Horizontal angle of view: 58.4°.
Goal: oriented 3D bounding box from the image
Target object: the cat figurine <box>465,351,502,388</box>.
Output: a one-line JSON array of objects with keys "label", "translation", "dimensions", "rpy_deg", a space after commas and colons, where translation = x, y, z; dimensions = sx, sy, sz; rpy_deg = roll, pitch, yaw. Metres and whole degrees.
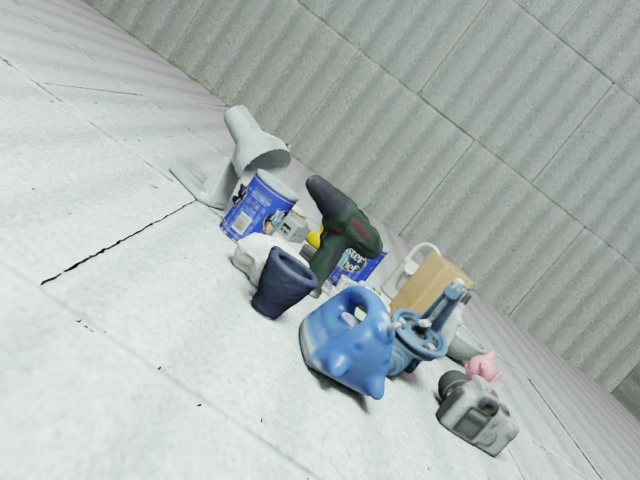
[{"label": "cat figurine", "translation": [0.359, 0.300, 1.266], "dimensions": [0.128, 0.117, 0.067], "rpy_deg": [28, 14, -40]}]

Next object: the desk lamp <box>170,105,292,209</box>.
[{"label": "desk lamp", "translation": [-0.188, -0.171, 1.236], "dimensions": [0.202, 0.213, 0.118], "rpy_deg": [42, 12, 26]}]

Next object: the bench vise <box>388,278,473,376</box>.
[{"label": "bench vise", "translation": [0.200, 0.154, 1.097], "dimensions": [0.121, 0.219, 0.207], "rpy_deg": [37, 11, 2]}]

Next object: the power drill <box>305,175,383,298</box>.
[{"label": "power drill", "translation": [0.011, 0.004, 1.149], "dimensions": [0.230, 0.208, 0.075], "rpy_deg": [30, 12, -32]}]

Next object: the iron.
[{"label": "iron", "translation": [0.050, 0.132, 0.914], "dimensions": [0.119, 0.141, 0.258], "rpy_deg": [33, 11, -22]}]

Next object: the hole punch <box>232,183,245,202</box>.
[{"label": "hole punch", "translation": [-0.148, -0.101, 1.401], "dimensions": [0.101, 0.091, 0.108], "rpy_deg": [30, 13, -33]}]

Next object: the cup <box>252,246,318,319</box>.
[{"label": "cup", "translation": [-0.071, 0.069, 0.917], "dimensions": [0.092, 0.095, 0.117], "rpy_deg": [27, 14, -43]}]

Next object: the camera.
[{"label": "camera", "translation": [0.285, 0.302, 1.064], "dimensions": [0.143, 0.100, 0.136], "rpy_deg": [34, 11, -16]}]

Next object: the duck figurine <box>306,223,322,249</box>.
[{"label": "duck figurine", "translation": [0.012, -0.019, 1.586], "dimensions": [0.077, 0.086, 0.105], "rpy_deg": [39, 11, 9]}]

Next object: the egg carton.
[{"label": "egg carton", "translation": [-0.087, 0.043, 1.046], "dimensions": [0.107, 0.069, 0.151], "rpy_deg": [42, 11, 22]}]

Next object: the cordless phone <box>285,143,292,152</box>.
[{"label": "cordless phone", "translation": [-0.124, -0.185, 1.581], "dimensions": [0.094, 0.185, 0.147], "rpy_deg": [36, 11, -7]}]

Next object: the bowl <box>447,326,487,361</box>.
[{"label": "bowl", "translation": [0.349, 0.264, 1.505], "dimensions": [0.167, 0.074, 0.167], "rpy_deg": [36, 11, -7]}]

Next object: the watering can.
[{"label": "watering can", "translation": [0.272, 0.095, 1.649], "dimensions": [0.101, 0.194, 0.173], "rpy_deg": [36, 11, -4]}]

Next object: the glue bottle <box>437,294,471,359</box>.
[{"label": "glue bottle", "translation": [0.306, 0.199, 1.377], "dimensions": [0.078, 0.173, 0.037], "rpy_deg": [39, 11, 12]}]
